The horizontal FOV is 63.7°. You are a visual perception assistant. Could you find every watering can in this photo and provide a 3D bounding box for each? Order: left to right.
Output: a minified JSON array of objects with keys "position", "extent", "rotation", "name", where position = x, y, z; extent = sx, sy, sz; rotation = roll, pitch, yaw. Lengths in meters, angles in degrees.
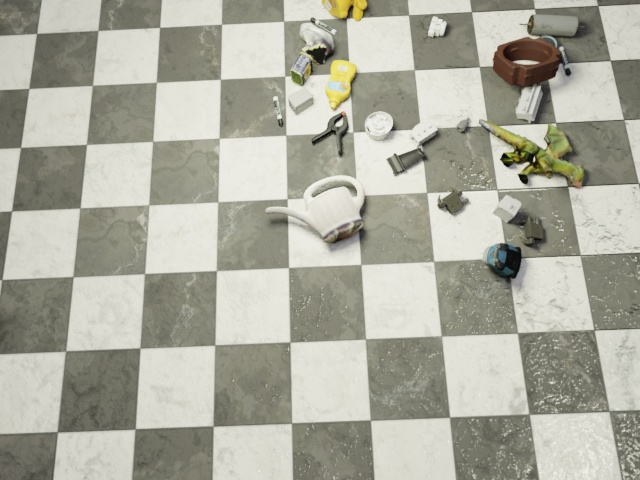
[{"position":[0.005,-0.089,1.774],"extent":[0.348,0.102,0.227],"rotation":[-24,75,-7],"name":"watering can"}]

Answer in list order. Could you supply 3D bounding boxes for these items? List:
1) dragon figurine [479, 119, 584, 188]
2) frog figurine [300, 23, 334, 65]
[{"position":[0.781,-0.335,1.846],"extent":[0.245,0.120,0.413],"rotation":[-33,77,-25],"name":"dragon figurine"},{"position":[-0.012,-0.778,1.976],"extent":[0.137,0.121,0.162],"rotation":[10,62,-29],"name":"frog figurine"}]
